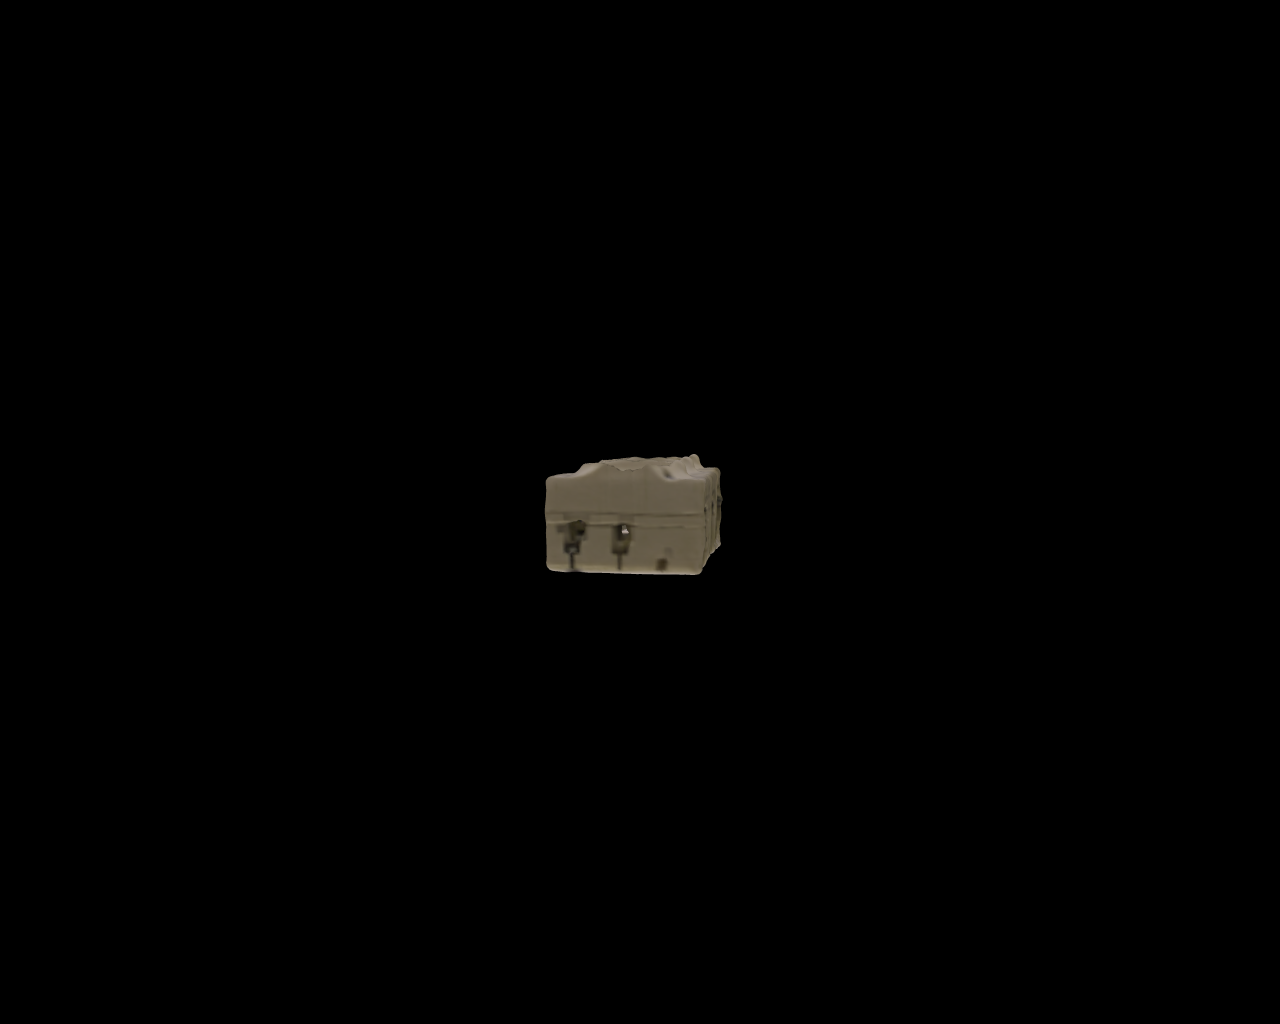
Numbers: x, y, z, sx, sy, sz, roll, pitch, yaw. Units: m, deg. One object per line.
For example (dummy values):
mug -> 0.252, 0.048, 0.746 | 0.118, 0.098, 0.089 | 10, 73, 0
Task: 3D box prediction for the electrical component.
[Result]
electrical component -> 0.001, -0.003, 0.650 | 0.089, 0.061, 0.150 | 1, 5, 7
